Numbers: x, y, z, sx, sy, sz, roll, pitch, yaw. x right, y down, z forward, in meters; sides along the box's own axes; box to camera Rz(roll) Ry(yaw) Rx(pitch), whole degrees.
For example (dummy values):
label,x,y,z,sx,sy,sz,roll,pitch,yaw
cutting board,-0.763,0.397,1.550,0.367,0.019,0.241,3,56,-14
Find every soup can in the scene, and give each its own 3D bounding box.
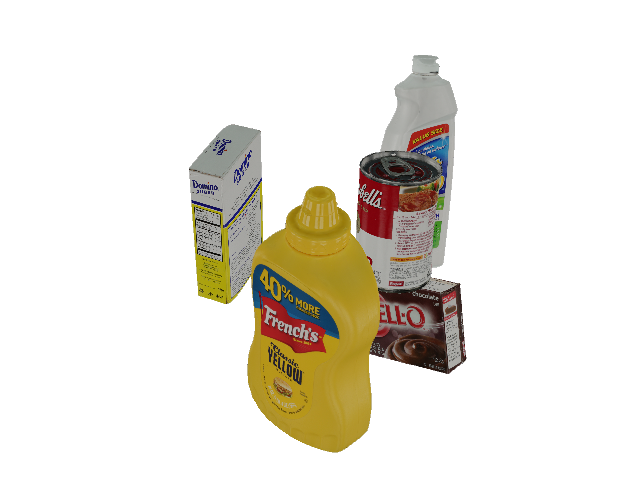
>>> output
label,x,y,z,sx,sy,sz,roll,pitch,yaw
soup can,0.064,-0.016,0.892,0.068,0.102,0.068,2,27,-1

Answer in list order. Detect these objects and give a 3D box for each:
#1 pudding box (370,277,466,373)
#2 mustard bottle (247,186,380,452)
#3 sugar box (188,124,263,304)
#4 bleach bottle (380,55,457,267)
label,x,y,z,sx,sy,sz,roll,pitch,yaw
pudding box,0.095,0.081,1.110,0.114,0.090,0.039,9,25,40
mustard bottle,-0.005,0.047,0.707,0.058,0.192,0.096,-29,48,-36
sugar box,-0.099,-0.027,1.139,0.048,0.176,0.093,14,41,18
bleach bottle,0.107,-0.092,1.266,0.102,0.251,0.068,-3,19,-18
